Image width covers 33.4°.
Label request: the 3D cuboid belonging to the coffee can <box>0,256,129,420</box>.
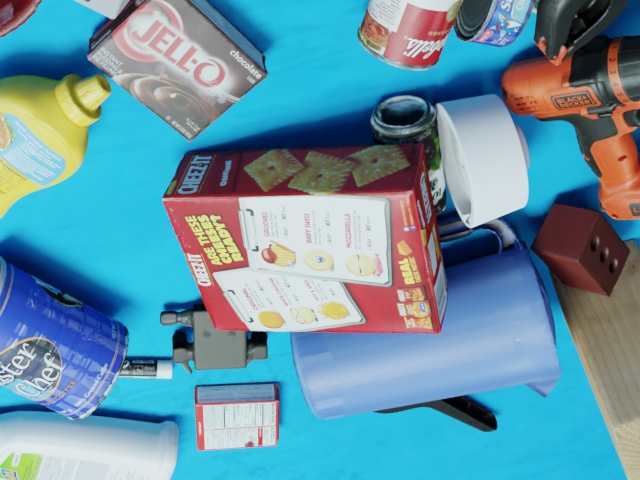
[{"bbox_3d":[-0.261,0.090,0.973,0.140,0.103,0.103,34,119,-31],"label":"coffee can"}]

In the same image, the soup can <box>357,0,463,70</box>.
[{"bbox_3d":[0.075,-0.189,0.802,0.068,0.068,0.102,9,129,-15],"label":"soup can"}]

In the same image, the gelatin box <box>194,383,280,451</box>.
[{"bbox_3d":[-0.087,0.187,1.129,0.089,0.030,0.073,-3,129,-6],"label":"gelatin box"}]

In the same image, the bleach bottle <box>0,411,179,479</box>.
[{"bbox_3d":[-0.281,0.216,1.107,0.250,0.068,0.103,14,126,-16],"label":"bleach bottle"}]

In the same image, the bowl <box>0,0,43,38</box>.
[{"bbox_3d":[-0.264,-0.216,0.739,0.162,0.055,0.162,-4,131,-5],"label":"bowl"}]

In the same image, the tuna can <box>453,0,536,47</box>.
[{"bbox_3d":[0.131,-0.189,0.799,0.033,0.086,0.086,7,129,-16],"label":"tuna can"}]

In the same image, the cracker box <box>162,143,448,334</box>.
[{"bbox_3d":[-0.006,0.001,0.917,0.214,0.072,0.164,0,133,18],"label":"cracker box"}]

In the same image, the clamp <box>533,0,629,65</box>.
[{"bbox_3d":[0.206,-0.203,0.777,0.120,0.039,0.172,8,131,-39],"label":"clamp"}]

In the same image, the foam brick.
[{"bbox_3d":[0.242,0.009,0.988,0.078,0.051,0.053,39,74,-43],"label":"foam brick"}]

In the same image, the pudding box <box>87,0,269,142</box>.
[{"bbox_3d":[-0.110,-0.144,0.834,0.090,0.039,0.113,-37,125,22],"label":"pudding box"}]

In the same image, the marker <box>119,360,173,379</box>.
[{"bbox_3d":[-0.209,0.128,1.069,0.121,0.020,0.020,2,130,-10],"label":"marker"}]

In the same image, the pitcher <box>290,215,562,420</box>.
[{"bbox_3d":[0.097,0.083,1.013,0.243,0.149,0.145,-15,146,9],"label":"pitcher"}]

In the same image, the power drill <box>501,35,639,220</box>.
[{"bbox_3d":[0.266,-0.094,0.877,0.185,0.057,0.187,-2,143,42],"label":"power drill"}]

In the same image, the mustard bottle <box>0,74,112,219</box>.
[{"bbox_3d":[-0.244,-0.078,0.850,0.192,0.058,0.096,-27,129,22],"label":"mustard bottle"}]

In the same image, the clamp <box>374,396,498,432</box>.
[{"bbox_3d":[0.109,0.155,1.125,0.210,0.036,0.164,-4,134,-2],"label":"clamp"}]

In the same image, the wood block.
[{"bbox_3d":[0.292,0.109,0.998,0.090,0.206,0.090,-20,130,9],"label":"wood block"}]
